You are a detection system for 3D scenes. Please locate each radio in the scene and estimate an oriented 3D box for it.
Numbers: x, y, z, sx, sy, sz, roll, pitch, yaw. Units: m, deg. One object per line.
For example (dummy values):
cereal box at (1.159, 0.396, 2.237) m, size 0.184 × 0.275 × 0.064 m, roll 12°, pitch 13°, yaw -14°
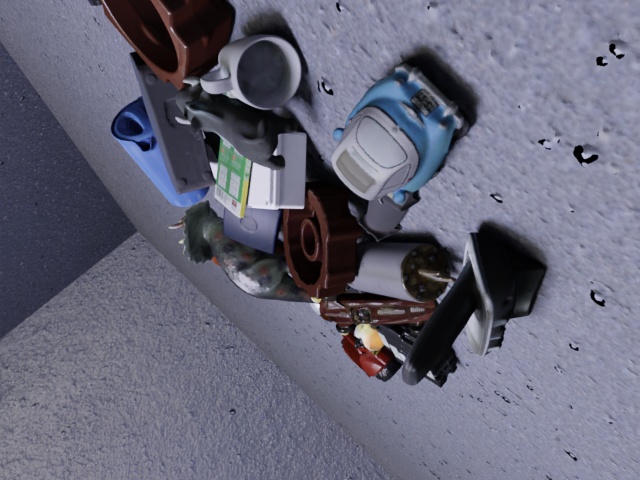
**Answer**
radio at (-0.242, -0.196, 0.891) m, size 0.131 × 0.073 × 0.229 m, roll -135°, pitch 28°, yaw -58°

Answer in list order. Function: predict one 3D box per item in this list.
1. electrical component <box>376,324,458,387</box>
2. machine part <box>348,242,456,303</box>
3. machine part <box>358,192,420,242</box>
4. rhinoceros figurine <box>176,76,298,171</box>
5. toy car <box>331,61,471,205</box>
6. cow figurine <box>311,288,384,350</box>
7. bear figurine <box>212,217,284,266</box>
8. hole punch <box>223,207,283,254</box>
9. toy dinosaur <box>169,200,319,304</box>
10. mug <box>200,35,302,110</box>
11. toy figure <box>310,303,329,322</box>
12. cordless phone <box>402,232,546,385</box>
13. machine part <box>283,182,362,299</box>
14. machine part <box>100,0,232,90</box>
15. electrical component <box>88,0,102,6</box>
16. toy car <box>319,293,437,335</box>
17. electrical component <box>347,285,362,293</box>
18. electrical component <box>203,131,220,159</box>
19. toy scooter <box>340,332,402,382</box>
electrical component at (0.158, 0.170, 0.909) m, size 0.134 × 0.058 × 0.114 m, roll 27°, pitch 151°, yaw 47°
machine part at (0.098, 0.040, 0.747) m, size 0.079 × 0.079 × 0.243 m, roll 53°, pitch 161°, yaw -17°
machine part at (0.080, -0.049, 0.672) m, size 0.084 × 0.039 × 0.138 m, roll 32°, pitch 156°, yaw 17°
rhinoceros figurine at (-0.116, -0.151, 0.692) m, size 0.191 × 0.112 × 0.073 m, roll 36°, pitch 117°, yaw 37°
toy car at (0.066, -0.089, 0.521) m, size 0.109 × 0.103 × 0.161 m, roll 46°, pitch 163°, yaw 1°
cow figurine at (0.062, 0.132, 1.012) m, size 0.167 × 0.068 × 0.098 m, roll 49°, pitch -165°, yaw 2°
bear figurine at (-0.162, 0.009, 1.234) m, size 0.196 × 0.120 × 0.132 m, roll -2°, pitch 87°, yaw 34°
hole punch at (-0.117, -0.045, 0.980) m, size 0.142 × 0.092 × 0.115 m, roll 23°, pitch 156°, yaw 10°
toy dinosaur at (-0.134, 0.039, 1.075) m, size 0.405 × 0.192 × 0.131 m, roll 44°, pitch 163°, yaw 14°
mug at (-0.090, -0.200, 0.644) m, size 0.107 × 0.109 × 0.080 m, roll 40°, pitch 155°, yaw 55°
toy figure at (-0.011, 0.106, 1.158) m, size 0.154 × 0.058 × 0.064 m, roll 49°, pitch 123°, yaw -1°
cordless phone at (0.151, 0.096, 0.578) m, size 0.089 × 0.184 × 0.146 m, roll 32°, pitch 156°, yaw 28°
machine part at (-0.002, -0.002, 0.797) m, size 0.179 × 0.056 × 0.179 m, roll -7°, pitch 90°, yaw 65°
machine part at (-0.211, -0.314, 0.700) m, size 0.201 × 0.087 × 0.201 m, roll 49°, pitch 160°, yaw -5°
electrical component at (-0.327, -0.391, 0.812) m, size 0.119 × 0.075 × 0.047 m, roll 23°, pitch 150°, yaw 42°
toy car at (0.087, 0.111, 0.853) m, size 0.202 × 0.053 × 0.089 m, roll -3°, pitch 122°, yaw 33°
electrical component at (0.082, 0.089, 0.930) m, size 0.102 × 0.045 × 0.078 m, roll 39°, pitch 158°, yaw 25°
electrical component at (-0.166, -0.182, 0.899) m, size 0.021 × 0.063 × 0.093 m, roll 37°, pitch 157°, yaw 29°
toy scooter at (0.102, 0.237, 1.145) m, size 0.135 × 0.075 × 0.183 m, roll 46°, pitch 166°, yaw 9°
